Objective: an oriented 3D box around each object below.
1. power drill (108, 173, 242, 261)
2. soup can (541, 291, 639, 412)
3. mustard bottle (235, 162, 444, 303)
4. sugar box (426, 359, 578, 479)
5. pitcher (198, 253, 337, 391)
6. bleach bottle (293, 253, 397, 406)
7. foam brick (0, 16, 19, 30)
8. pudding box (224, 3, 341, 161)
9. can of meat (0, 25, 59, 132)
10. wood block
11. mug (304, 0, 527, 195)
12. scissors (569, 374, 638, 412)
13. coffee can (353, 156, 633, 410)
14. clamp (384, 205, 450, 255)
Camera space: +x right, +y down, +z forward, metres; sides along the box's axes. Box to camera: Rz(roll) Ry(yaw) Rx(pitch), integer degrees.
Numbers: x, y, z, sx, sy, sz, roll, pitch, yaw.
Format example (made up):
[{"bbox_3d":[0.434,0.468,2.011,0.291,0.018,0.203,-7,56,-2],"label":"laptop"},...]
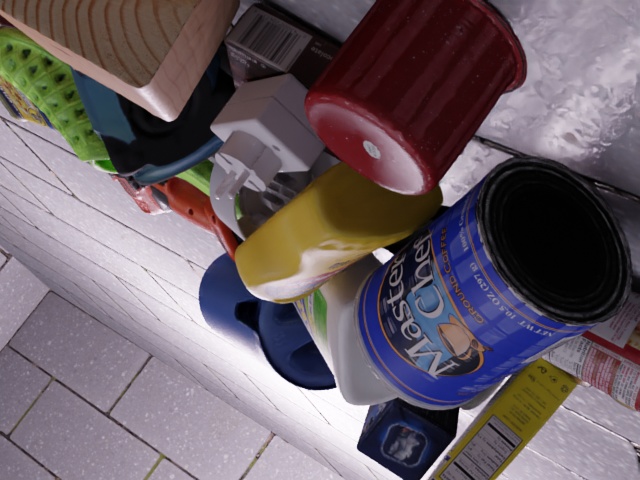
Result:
[{"bbox_3d":[-0.146,-0.060,1.080,0.188,0.057,0.184,30,164,28],"label":"power drill"},{"bbox_3d":[0.180,0.059,0.688,0.102,0.068,0.068,29,163,28],"label":"soup can"},{"bbox_3d":[-0.005,0.001,0.722,0.192,0.096,0.058,-34,77,57],"label":"mustard bottle"},{"bbox_3d":[0.133,0.173,0.869,0.048,0.176,0.093,39,174,11],"label":"sugar box"},{"bbox_3d":[-0.032,0.072,1.114,0.149,0.145,0.243,54,164,-17],"label":"pitcher"},{"bbox_3d":[0.001,0.029,0.888,0.251,0.068,0.102,-131,32,-58],"label":"bleach bottle"},{"bbox_3d":[-0.200,-0.176,0.779,0.053,0.051,0.078,14,-171,1],"label":"foam brick"},{"bbox_3d":[-0.003,-0.094,0.686,0.113,0.039,0.090,32,164,12],"label":"pudding box"},{"bbox_3d":[-0.284,-0.159,1.064,0.084,0.057,0.102,21,149,40],"label":"can of meat"},{"bbox_3d":[-0.101,-0.128,0.568,0.091,0.090,0.206,30,180,-5],"label":"wood block"},{"bbox_3d":[0.038,-0.080,0.557,0.117,0.081,0.093,18,157,50],"label":"mug"},{"bbox_3d":[0.176,0.067,0.822,0.201,0.016,0.096,42,164,-19],"label":"scissors"},{"bbox_3d":[0.097,0.029,0.626,0.103,0.102,0.141,38,142,-6],"label":"coffee can"},{"bbox_3d":[0.077,0.012,0.796,0.120,0.039,0.172,61,155,13],"label":"clamp"}]
